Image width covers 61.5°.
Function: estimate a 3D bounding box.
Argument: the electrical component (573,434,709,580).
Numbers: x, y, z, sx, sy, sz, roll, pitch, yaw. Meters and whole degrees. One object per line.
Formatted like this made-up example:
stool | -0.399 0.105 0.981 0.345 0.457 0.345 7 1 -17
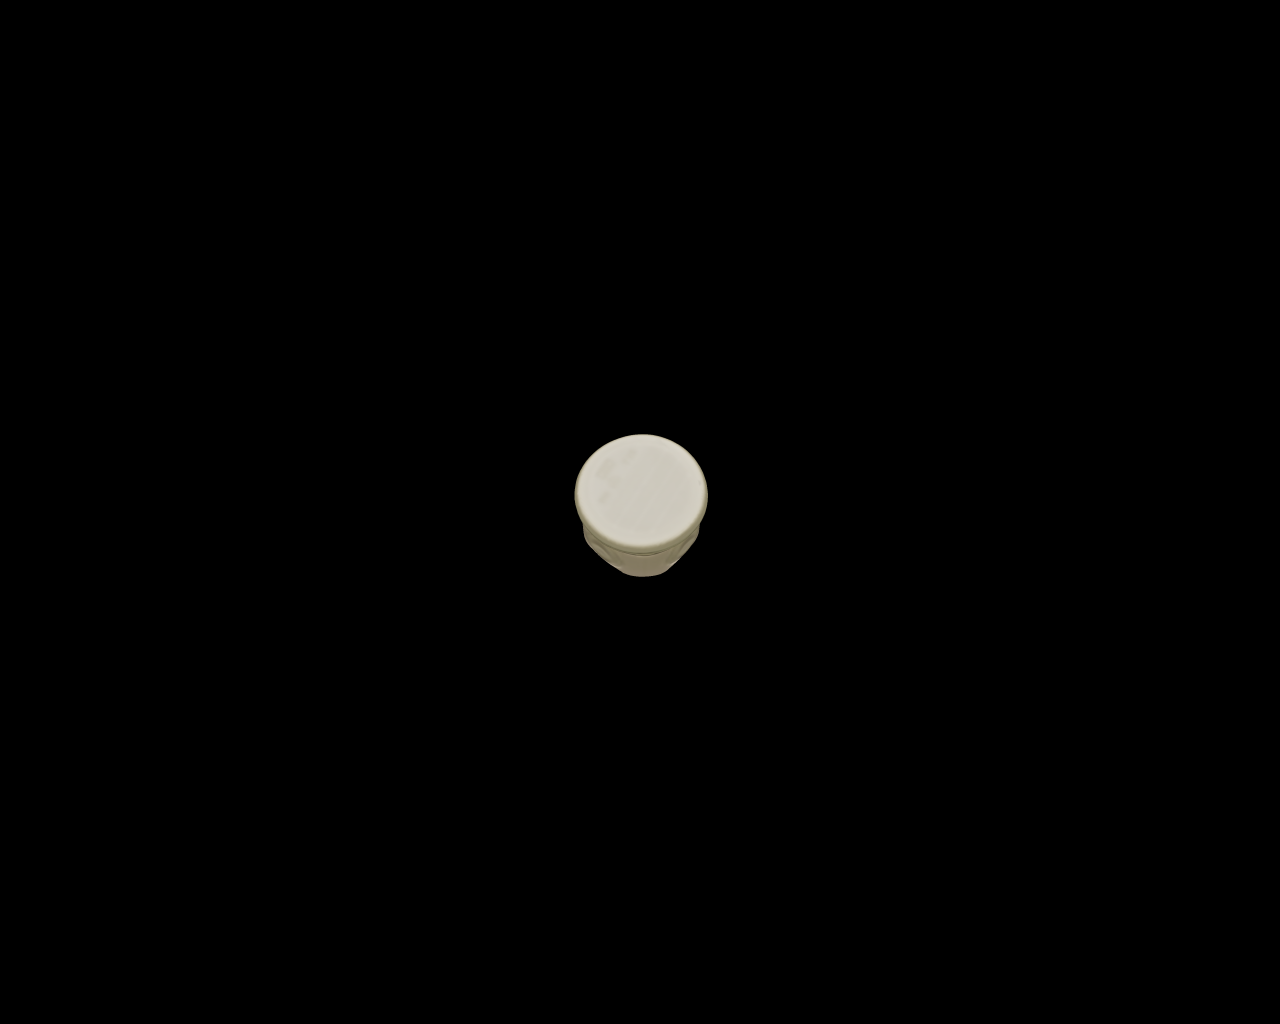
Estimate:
electrical component | 0.001 -0.003 0.650 0.080 0.080 0.051 0 -28 0
